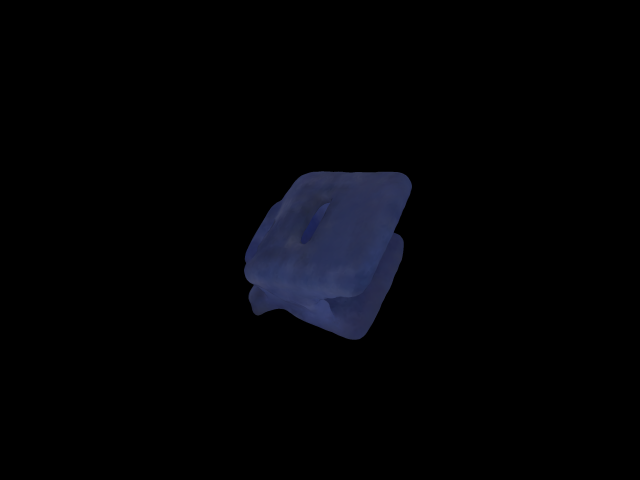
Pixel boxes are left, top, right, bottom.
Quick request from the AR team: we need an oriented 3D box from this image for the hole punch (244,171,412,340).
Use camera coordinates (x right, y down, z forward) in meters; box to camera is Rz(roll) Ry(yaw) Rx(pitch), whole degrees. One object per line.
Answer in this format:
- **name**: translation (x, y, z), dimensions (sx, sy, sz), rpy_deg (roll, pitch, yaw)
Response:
- **hole punch**: translation (0.004, 0.001, 0.400), dimensions (0.101, 0.091, 0.109), rpy_deg (20, 59, 13)
